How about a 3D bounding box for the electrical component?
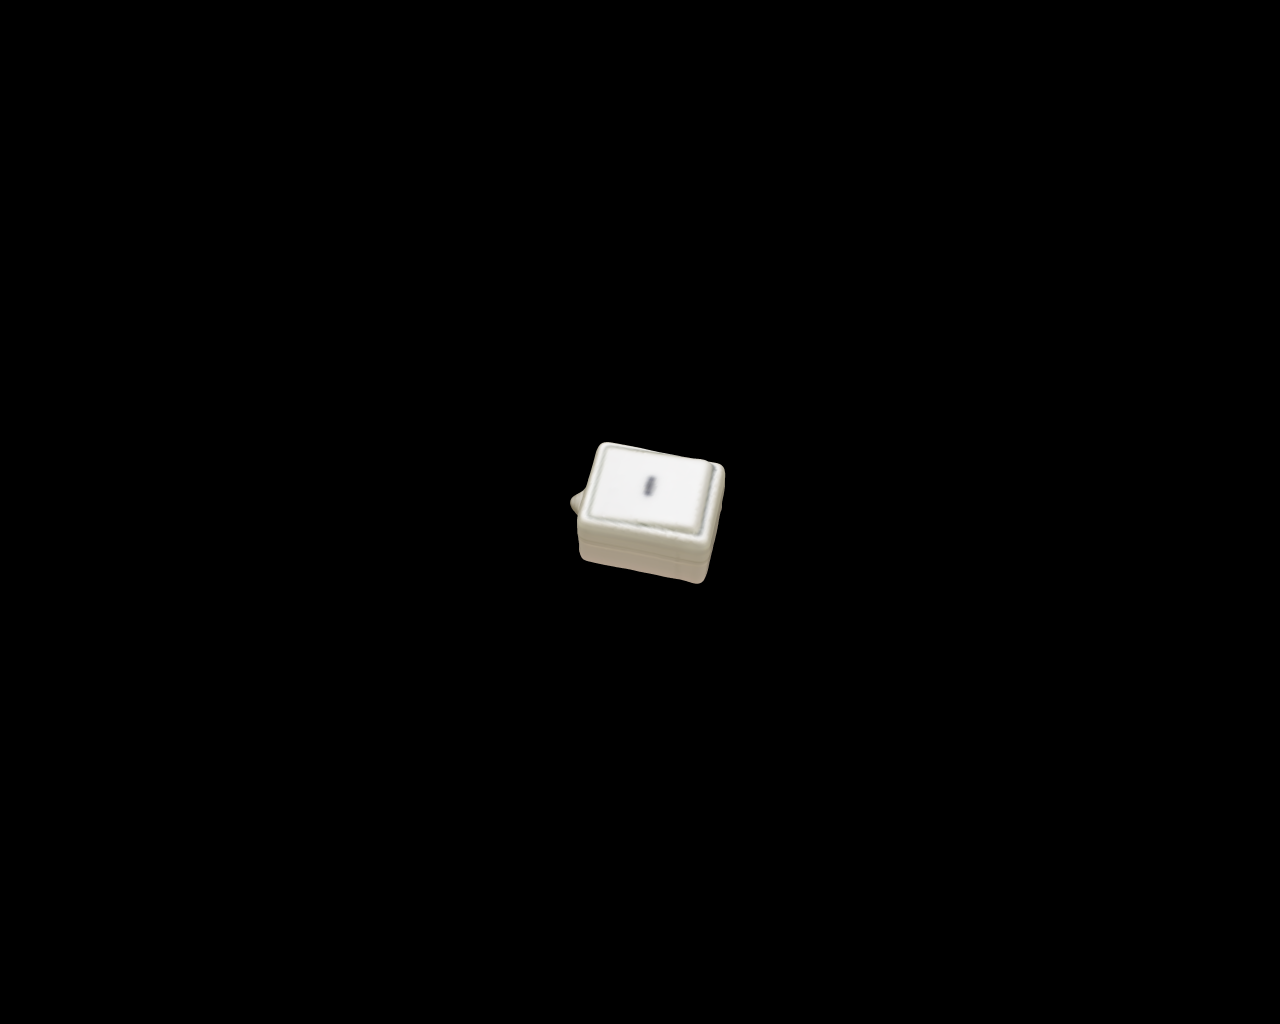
[{"bbox_3d":[0.001,-0.003,0.650,0.096,0.062,0.061,11,-29,7],"label":"electrical component"}]
